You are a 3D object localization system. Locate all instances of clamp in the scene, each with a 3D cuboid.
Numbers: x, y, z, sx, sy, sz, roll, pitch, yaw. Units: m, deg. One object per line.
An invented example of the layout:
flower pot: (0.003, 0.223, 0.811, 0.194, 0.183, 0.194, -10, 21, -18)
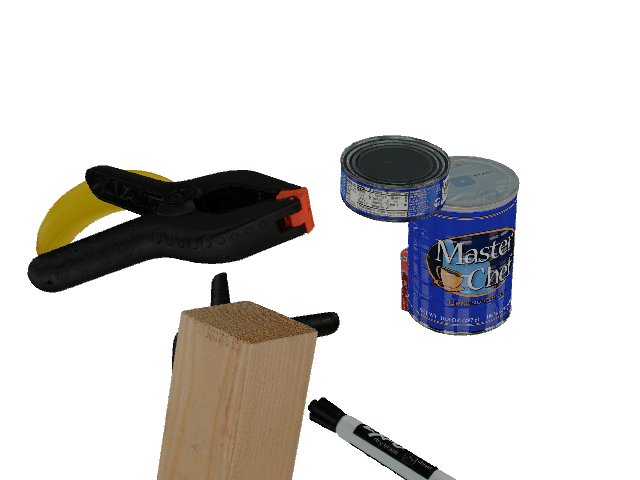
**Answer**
clamp: (-0.084, 0.104, 1.149, 0.165, 0.036, 0.209, 14, 29, 18)
clamp: (-0.093, -0.008, 0.654, 0.172, 0.039, 0.120, 0, 42, 22)

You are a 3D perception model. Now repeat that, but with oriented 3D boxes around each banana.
banana: (-0.205, -0.027, 1.009, 0.198, 0.069, 0.037, -13, 19, 27)

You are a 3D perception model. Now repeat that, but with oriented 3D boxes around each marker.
marker: (0.040, 0.143, 0.740, 0.121, 0.020, 0.020, 28, 14, 28)

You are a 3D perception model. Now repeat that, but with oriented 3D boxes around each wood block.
wood block: (-0.079, 0.168, 0.953, 0.090, 0.206, 0.090, 20, 17, 37)

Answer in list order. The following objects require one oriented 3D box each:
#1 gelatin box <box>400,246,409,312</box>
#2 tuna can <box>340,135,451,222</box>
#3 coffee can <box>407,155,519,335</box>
gelatin box: (0.139, 0.057, 1.363, 0.073, 0.089, 0.030, 19, 35, 36)
tuna can: (0.058, -0.049, 0.835, 0.086, 0.034, 0.086, 0, 32, 0)
coffee can: (0.134, 0.004, 1.016, 0.103, 0.140, 0.103, -2, 30, 1)
